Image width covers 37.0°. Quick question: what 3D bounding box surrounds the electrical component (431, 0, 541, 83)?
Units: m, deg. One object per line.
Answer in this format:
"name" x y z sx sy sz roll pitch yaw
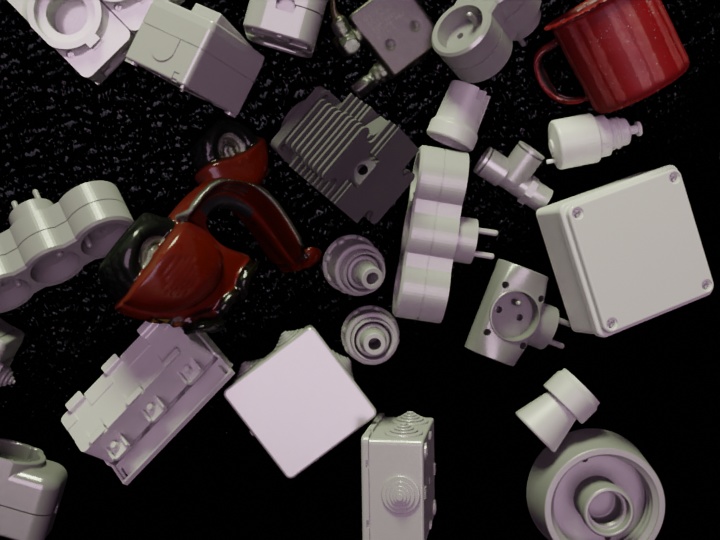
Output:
"electrical component" 0.118 -0.205 0.846 0.074 0.052 0.138 38 81 -46

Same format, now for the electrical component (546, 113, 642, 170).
"electrical component" 0.187 -0.106 0.864 0.078 0.040 0.040 -11 95 -3

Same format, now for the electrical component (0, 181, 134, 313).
"electrical component" -0.251 -0.031 0.841 0.138 0.052 0.073 -29 65 -3

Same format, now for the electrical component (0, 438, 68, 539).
"electrical component" -0.286 0.170 0.853 0.095 0.053 0.059 18 93 -4

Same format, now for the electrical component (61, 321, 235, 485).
"electrical component" -0.168 0.095 0.843 0.121 0.063 0.079 -46 56 1

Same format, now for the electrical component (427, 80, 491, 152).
"electrical component" 0.080 -0.123 0.858 0.040 0.040 0.046 23 88 -5

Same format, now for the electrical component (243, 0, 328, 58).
"electrical component" -0.054 -0.201 0.816 0.054 0.095 0.059 16 93 -5

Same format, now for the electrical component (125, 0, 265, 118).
"electrical component" -0.119 -0.162 0.820 0.062 0.096 0.061 28 93 25

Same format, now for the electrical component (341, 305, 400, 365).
"electrical component" 0.010 0.055 0.856 0.048 0.062 0.048 0 95 -3

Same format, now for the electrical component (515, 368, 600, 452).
"electrical component" 0.162 0.114 0.878 0.055 0.045 0.045 -45 95 1

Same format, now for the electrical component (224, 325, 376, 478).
"electrical component" -0.048 0.102 0.863 0.100 0.048 0.099 -37 95 0

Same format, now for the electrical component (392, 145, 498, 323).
"electrical component" 0.073 -0.025 0.858 0.074 0.052 0.138 9 93 -4

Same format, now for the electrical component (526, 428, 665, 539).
"electrical component" 0.195 0.189 0.877 0.108 0.060 0.108 0 95 -3

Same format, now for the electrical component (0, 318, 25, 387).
"electrical component" -0.308 0.057 0.839 0.096 0.061 0.061 29 92 -5

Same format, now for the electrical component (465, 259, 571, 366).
"electrical component" 0.135 0.040 0.871 0.079 0.044 0.077 21 91 -12

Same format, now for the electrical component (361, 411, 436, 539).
"electrical component" 0.032 0.165 0.849 0.048 0.100 0.099 0 95 10

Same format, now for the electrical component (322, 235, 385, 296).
"electrical component" 0.000 0.000 0.849 0.048 0.062 0.048 -4 104 -18

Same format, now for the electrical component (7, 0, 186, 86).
"electrical component" -0.184 -0.228 0.823 0.150 0.061 0.089 -44 95 1

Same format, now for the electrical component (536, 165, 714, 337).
"electrical component" 0.211 -0.015 0.855 0.109 0.056 0.108 -20 96 -16
